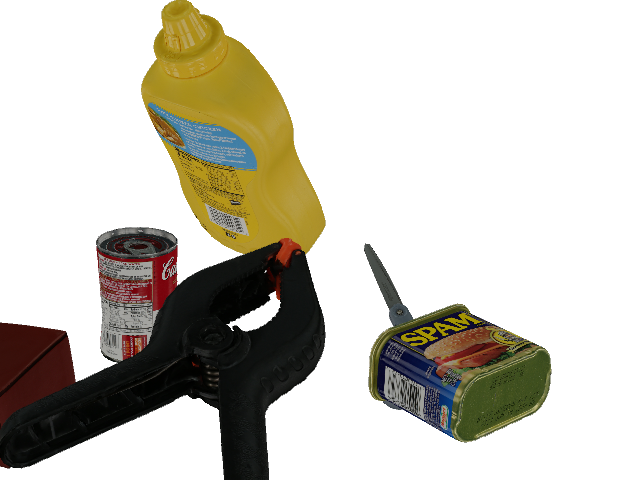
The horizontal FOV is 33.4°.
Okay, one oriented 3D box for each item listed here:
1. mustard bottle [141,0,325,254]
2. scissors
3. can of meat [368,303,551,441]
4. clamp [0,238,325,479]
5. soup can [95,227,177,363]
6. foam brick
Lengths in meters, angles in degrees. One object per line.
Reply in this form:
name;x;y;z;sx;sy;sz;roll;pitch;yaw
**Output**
mustard bottle;-0.060;-0.068;0.655;0.096;0.058;0.191;22;-28;28
scissors;0.063;0.084;1.006;0.096;0.016;0.202;-27;52;-20
can of meat;0.099;0.092;0.747;0.101;0.057;0.084;-15;27;-37
clamp;-0.041;0.062;0.468;0.120;0.039;0.171;27;48;21
soup can;-0.157;0.048;0.914;0.068;0.102;0.068;2;20;-1
foam brick;-0.196;0.094;0.665;0.053;0.051;0.078;7;29;21
